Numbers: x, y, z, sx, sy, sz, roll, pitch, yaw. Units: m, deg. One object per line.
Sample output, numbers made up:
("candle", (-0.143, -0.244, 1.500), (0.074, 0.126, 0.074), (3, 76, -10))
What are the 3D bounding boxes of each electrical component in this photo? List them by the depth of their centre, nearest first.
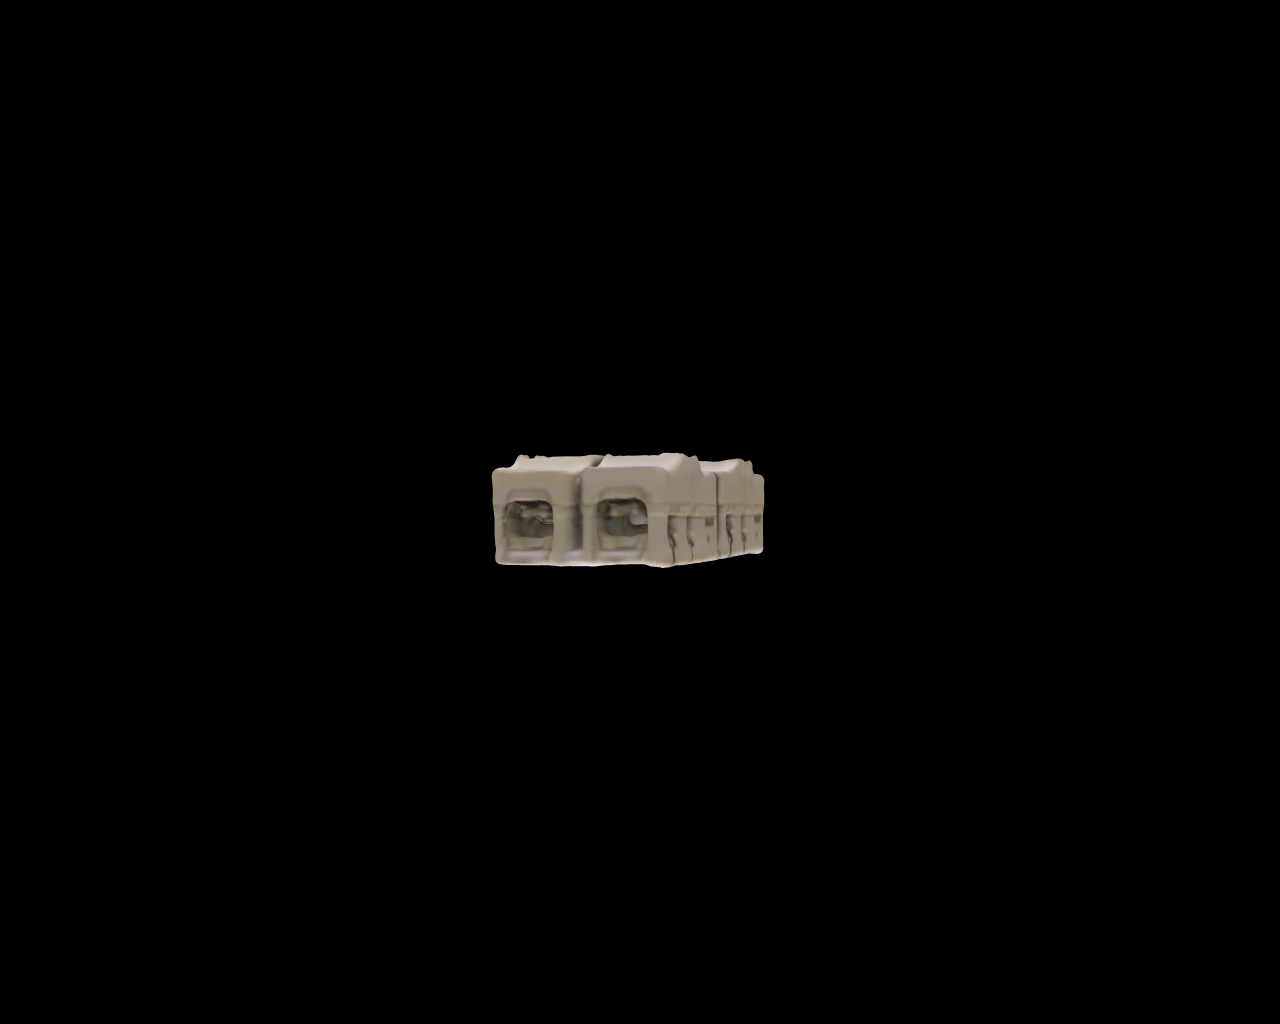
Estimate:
("electrical component", (0.001, -0.003, 0.650), (0.105, 0.060, 0.186), (0, 0, 24))
